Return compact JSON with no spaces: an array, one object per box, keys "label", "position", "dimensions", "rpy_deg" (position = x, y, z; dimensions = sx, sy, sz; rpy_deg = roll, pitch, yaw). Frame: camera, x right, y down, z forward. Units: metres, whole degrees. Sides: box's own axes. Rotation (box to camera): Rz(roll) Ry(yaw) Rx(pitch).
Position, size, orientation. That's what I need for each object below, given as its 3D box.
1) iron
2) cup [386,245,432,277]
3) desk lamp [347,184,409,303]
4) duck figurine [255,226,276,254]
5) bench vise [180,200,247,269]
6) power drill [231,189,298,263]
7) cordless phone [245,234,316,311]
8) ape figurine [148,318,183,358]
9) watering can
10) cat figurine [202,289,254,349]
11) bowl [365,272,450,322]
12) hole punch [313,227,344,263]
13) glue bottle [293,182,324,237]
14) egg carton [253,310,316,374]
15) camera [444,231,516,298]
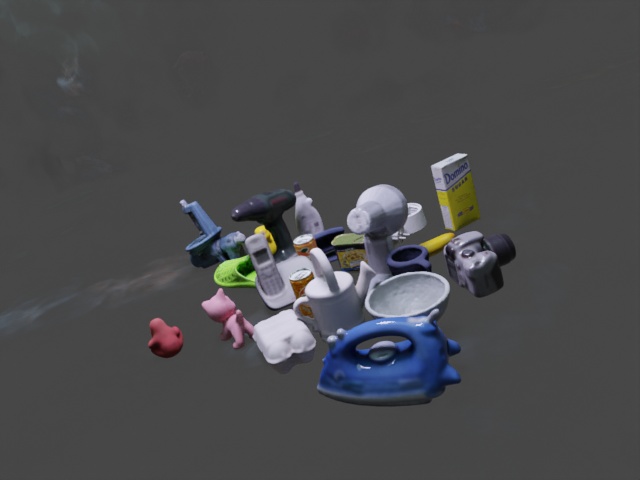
[{"label":"iron","position":[0.098,0.190,0.957],"dimensions":[0.257,0.142,0.119],"rpy_deg":[-10,23,17]},{"label":"cup","position":[0.203,0.072,1.217],"dimensions":[0.092,0.095,0.117],"rpy_deg":[-28,24,-23]},{"label":"desk lamp","position":[0.129,0.001,1.280],"dimensions":[0.117,0.214,0.203],"rpy_deg":[-6,25,27]},{"label":"duck figurine","position":[-0.159,-0.002,1.667],"dimensions":[0.077,0.086,0.105],"rpy_deg":[-7,25,24]},{"label":"bench vise","position":[-0.308,-0.025,1.653],"dimensions":[0.207,0.220,0.121],"rpy_deg":[-12,23,14]},{"label":"power drill","position":[-0.133,-0.034,1.560],"dimensions":[0.075,0.209,0.230],"rpy_deg":[0,28,36]},{"label":"cordless phone","position":[-0.090,0.059,1.343],"dimensions":[0.148,0.185,0.094],"rpy_deg":[-25,24,-18]},{"label":"ape figurine","position":[-0.354,0.216,1.293],"dimensions":[0.078,0.092,0.076],"rpy_deg":[-25,23,-17]},{"label":"watering can","position":[0.028,0.099,1.150],"dimensions":[0.173,0.194,0.100],"rpy_deg":[-31,26,-30]},{"label":"cat figurine","position":[-0.203,0.166,1.266],"dimensions":[0.067,0.118,0.127],"rpy_deg":[-32,27,-32]},{"label":"bowl","position":[0.177,0.133,1.119],"dimensions":[0.167,0.075,0.167],"rpy_deg":[-15,22,7]},{"label":"hole punch","position":[0.014,0.005,1.516],"dimensions":[0.109,0.091,0.101],"rpy_deg":[-20,22,-7]},{"label":"glue bottle","position":[-0.045,-0.089,1.670],"dimensions":[0.078,0.173,0.037],"rpy_deg":[-19,22,-4]},{"label":"egg carton","position":[-0.071,0.201,1.150],"dimensions":[0.107,0.069,0.150],"rpy_deg":[-24,23,-15]},{"label":"camera","position":[0.342,0.033,1.197],"dimensions":[0.137,0.101,0.143],"rpy_deg":[-21,22,-7]}]
